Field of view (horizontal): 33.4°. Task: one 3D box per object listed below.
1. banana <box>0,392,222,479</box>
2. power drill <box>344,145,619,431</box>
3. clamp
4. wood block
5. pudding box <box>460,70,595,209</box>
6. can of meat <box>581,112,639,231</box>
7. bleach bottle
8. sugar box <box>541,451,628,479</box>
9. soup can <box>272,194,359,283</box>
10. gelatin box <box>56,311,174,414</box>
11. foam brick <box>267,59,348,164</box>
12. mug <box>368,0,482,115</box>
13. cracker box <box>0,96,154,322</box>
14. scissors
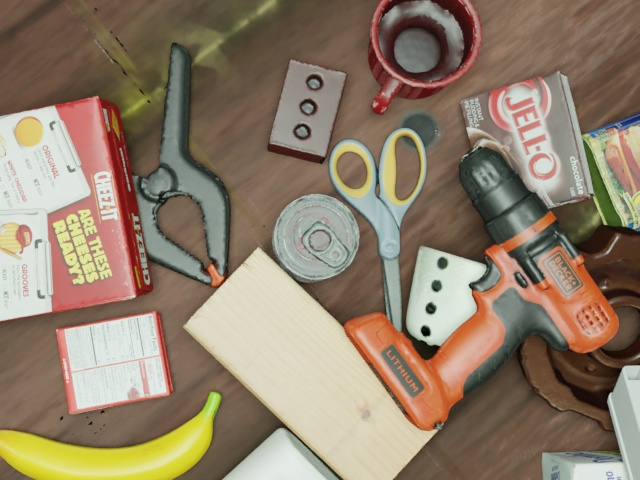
[{"bbox_3d":[-0.176,0.181,0.906,0.197,0.037,0.069,-9,70,-5],"label":"banana"},{"bbox_3d":[0.114,0.044,0.830,0.187,0.057,0.184,-35,87,-5],"label":"power drill"},{"bbox_3d":[-0.150,-0.046,0.920,0.164,0.036,0.210,-25,85,-2],"label":"clamp"},{"bbox_3d":[-0.008,0.111,0.892,0.206,0.090,0.091,44,84,0],"label":"wood block"},{"bbox_3d":[0.180,-0.080,0.923,0.090,0.039,0.113,-15,88,26],"label":"pudding box"},{"bbox_3d":[0.282,-0.061,0.937,0.084,0.057,0.102,-21,87,-2],"label":"can of meat"},{"bbox_3d":[-0.089,0.277,0.889,0.251,0.068,0.102,-44,103,-1],"label":"bleach bottle"},{"bbox_3d":[0.285,0.201,0.902,0.176,0.093,0.048,2,84,-4],"label":"sugar box"},{"bbox_3d":[-0.006,0.001,0.892,0.068,0.102,0.068,0,86,-4],"label":"soup can"},{"bbox_3d":[-0.175,0.104,0.912,0.089,0.030,0.073,-10,85,-4],"label":"gelatin box"},{"bbox_3d":[-0.011,-0.111,0.925,0.053,0.051,0.078,14,85,-3],"label":"foam brick"},{"bbox_3d":[0.079,-0.158,0.918,0.093,0.081,0.117,30,85,-1],"label":"mug"},{"bbox_3d":[-0.259,-0.015,0.876,0.214,0.072,0.164,-11,91,6],"label":"cracker box"},{"bbox_3d":[0.043,-0.004,0.938,0.096,0.016,0.202,12,85,-1],"label":"scissors"}]
